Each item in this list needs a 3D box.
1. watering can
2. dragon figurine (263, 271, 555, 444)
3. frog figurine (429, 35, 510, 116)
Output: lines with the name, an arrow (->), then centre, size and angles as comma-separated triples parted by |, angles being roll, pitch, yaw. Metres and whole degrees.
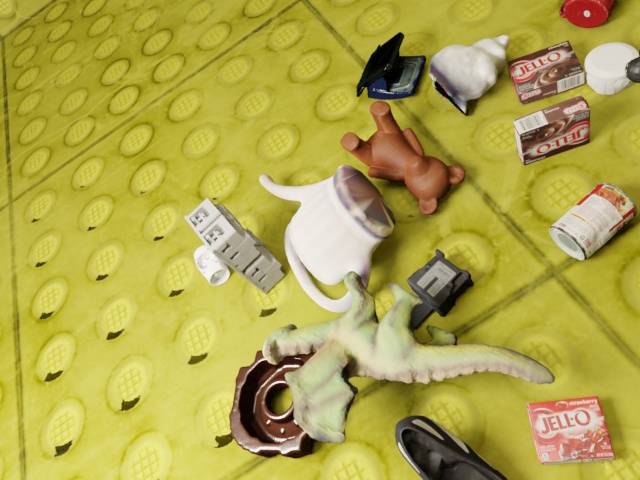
watering can -> 0.003, -0.046, 0.915 | 0.221, 0.104, 0.354 | -46, 57, 29
dragon figurine -> 0.071, 0.179, 0.707 | 0.412, 0.120, 0.246 | 17, 51, 45
frog figurine -> 0.291, -0.335, 0.971 | 0.158, 0.121, 0.140 | -43, 32, 11
